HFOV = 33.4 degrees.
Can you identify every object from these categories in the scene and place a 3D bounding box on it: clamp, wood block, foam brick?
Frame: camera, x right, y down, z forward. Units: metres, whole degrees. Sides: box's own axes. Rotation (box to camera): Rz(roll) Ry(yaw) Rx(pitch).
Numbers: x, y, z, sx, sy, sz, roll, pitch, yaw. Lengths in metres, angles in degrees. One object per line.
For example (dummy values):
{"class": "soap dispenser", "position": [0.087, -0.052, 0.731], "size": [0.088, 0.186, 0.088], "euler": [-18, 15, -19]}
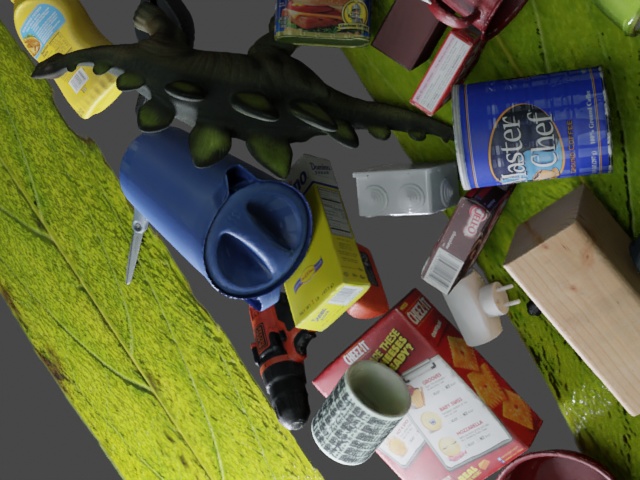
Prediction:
{"class": "clamp", "position": [-0.167, -0.210, 1.228], "size": [0.120, 0.039, 0.171], "euler": [12, 117, 23]}
{"class": "wood block", "position": [0.286, 0.061, 1.059], "size": [0.090, 0.090, 0.206], "euler": [-36, 101, 33]}
{"class": "foam brick", "position": [0.097, -0.219, 1.073], "size": [0.051, 0.052, 0.078], "euler": [37, 124, 9]}

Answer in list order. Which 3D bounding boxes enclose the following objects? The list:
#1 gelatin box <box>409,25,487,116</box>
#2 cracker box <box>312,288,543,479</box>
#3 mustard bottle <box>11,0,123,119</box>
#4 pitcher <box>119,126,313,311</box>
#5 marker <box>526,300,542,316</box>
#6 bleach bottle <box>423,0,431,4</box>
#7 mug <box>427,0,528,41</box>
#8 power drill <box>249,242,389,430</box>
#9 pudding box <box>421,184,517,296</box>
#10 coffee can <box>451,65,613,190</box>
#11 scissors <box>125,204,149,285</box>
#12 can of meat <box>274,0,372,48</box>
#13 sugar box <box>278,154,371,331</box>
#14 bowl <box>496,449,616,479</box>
{"class": "gelatin box", "position": [0.132, -0.174, 1.063], "size": [0.030, 0.073, 0.089], "euler": [35, 124, 9]}
{"class": "cracker box", "position": [0.123, 0.186, 1.235], "size": [0.214, 0.072, 0.164], "euler": [47, 124, 3]}
{"class": "mustard bottle", "position": [-0.310, -0.245, 1.277], "size": [0.191, 0.058, 0.096], "euler": [51, 131, -1]}
{"class": "pitcher", "position": [-0.124, -0.033, 1.187], "size": [0.243, 0.144, 0.149], "euler": [34, 102, 48]}
{"class": "marker", "position": [0.256, 0.038, 1.126], "size": [0.020, 0.020, 0.121], "euler": [39, 125, 7]}
{"class": "bleach bottle", "position": [0.143, -0.329, 0.935], "size": [0.102, 0.068, 0.251], "euler": [33, 101, 11]}
{"class": "mug", "position": [0.146, -0.242, 1.003], "size": [0.081, 0.117, 0.093], "euler": [41, 156, 12]}
{"class": "power drill", "position": [-0.006, 0.101, 1.223], "size": [0.188, 0.057, 0.184], "euler": [-42, 48, 30]}
{"class": "pudding box", "position": [0.156, -0.009, 1.116], "size": [0.039, 0.089, 0.114], "euler": [34, 124, 13]}
{"class": "coffee can", "position": [0.201, -0.106, 1.017], "size": [0.140, 0.102, 0.103], "euler": [-6, 110, 12]}
{"class": "scissors", "position": [-0.212, -0.022, 1.352], "size": [0.096, 0.016, 0.202], "euler": [13, 118, 23]}
{"class": "can of meat", "position": [0.004, -0.241, 1.077], "size": [0.102, 0.057, 0.084], "euler": [2, 91, -6]}
{"class": "sugar box", "position": [-0.008, 0.002, 1.177], "size": [0.093, 0.048, 0.176], "euler": [-45, 51, 35]}
{"class": "bowl", "position": [0.281, 0.295, 1.208], "size": [0.162, 0.055, 0.162], "euler": [12, 117, 24]}
